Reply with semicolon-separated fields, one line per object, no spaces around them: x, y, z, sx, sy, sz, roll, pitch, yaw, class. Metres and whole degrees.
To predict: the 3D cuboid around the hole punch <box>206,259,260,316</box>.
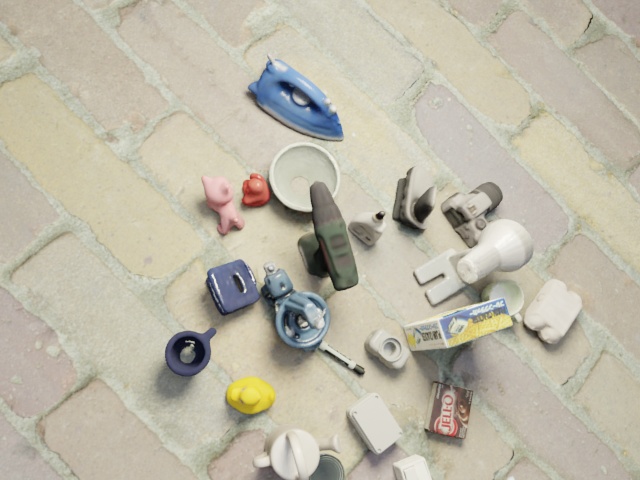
-0.188;0.098;1.243;0.101;0.091;0.108;-24;84;-16;hole punch

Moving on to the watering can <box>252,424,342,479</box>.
-0.045;0.425;1.147;0.173;0.194;0.101;-33;86;-17;watering can

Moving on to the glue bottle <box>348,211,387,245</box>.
0.118;-0.037;1.295;0.078;0.173;0.037;41;73;0;glue bottle

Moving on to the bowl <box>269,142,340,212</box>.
-0.040;-0.139;1.335;0.167;0.074;0.167;3;77;-11;bowl

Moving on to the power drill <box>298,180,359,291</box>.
0.011;0.004;1.245;0.076;0.208;0.229;-19;82;-15;power drill

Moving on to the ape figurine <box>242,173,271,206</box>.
-0.147;-0.115;1.298;0.076;0.092;0.078;37;73;-2;ape figurine

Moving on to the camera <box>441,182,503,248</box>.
0.394;-0.073;1.401;0.137;0.100;0.143;-35;87;-17;camera

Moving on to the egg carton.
0.567;0.173;1.400;0.107;0.069;0.150;40;73;-1;egg carton

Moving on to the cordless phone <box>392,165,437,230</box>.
0.243;-0.111;1.332;0.094;0.185;0.147;9;76;-10;cordless phone

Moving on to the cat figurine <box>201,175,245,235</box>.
-0.212;-0.086;1.264;0.067;0.117;0.128;-26;84;-16;cat figurine

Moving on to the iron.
-0.035;-0.336;1.345;0.258;0.141;0.119;33;73;-3;iron

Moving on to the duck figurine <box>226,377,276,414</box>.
-0.143;0.328;1.204;0.105;0.086;0.077;8;76;-10;duck figurine

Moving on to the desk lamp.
0.351;0.053;1.304;0.203;0.213;0.118;-29;85;-16;desk lamp

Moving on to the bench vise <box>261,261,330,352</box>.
-0.060;0.142;1.193;0.207;0.219;0.122;41;73;-1;bench vise

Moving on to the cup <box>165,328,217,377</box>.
-0.264;0.228;1.196;0.118;0.095;0.092;-43;89;-17;cup
